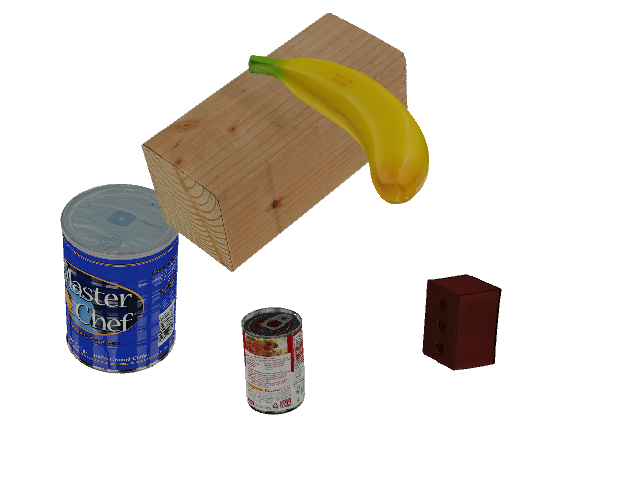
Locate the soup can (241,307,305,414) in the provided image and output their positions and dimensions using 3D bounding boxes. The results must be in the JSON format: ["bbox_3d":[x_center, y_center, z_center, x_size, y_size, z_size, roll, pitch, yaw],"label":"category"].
[{"bbox_3d":[-0.052,0.136,1.203,0.068,0.102,0.068,-2,24,1],"label":"soup can"}]

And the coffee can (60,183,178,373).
[{"bbox_3d":[-0.180,0.035,0.965,0.102,0.140,0.103,5,37,-4],"label":"coffee can"}]

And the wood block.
[{"bbox_3d":[-0.030,-0.084,0.866,0.090,0.091,0.205,35,61,30],"label":"wood block"}]

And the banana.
[{"bbox_3d":[0.023,-0.073,0.670,0.069,0.037,0.198,-15,35,-23],"label":"banana"}]

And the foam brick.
[{"bbox_3d":[0.134,0.078,1.020,0.051,0.078,0.053,-8,18,-31],"label":"foam brick"}]
